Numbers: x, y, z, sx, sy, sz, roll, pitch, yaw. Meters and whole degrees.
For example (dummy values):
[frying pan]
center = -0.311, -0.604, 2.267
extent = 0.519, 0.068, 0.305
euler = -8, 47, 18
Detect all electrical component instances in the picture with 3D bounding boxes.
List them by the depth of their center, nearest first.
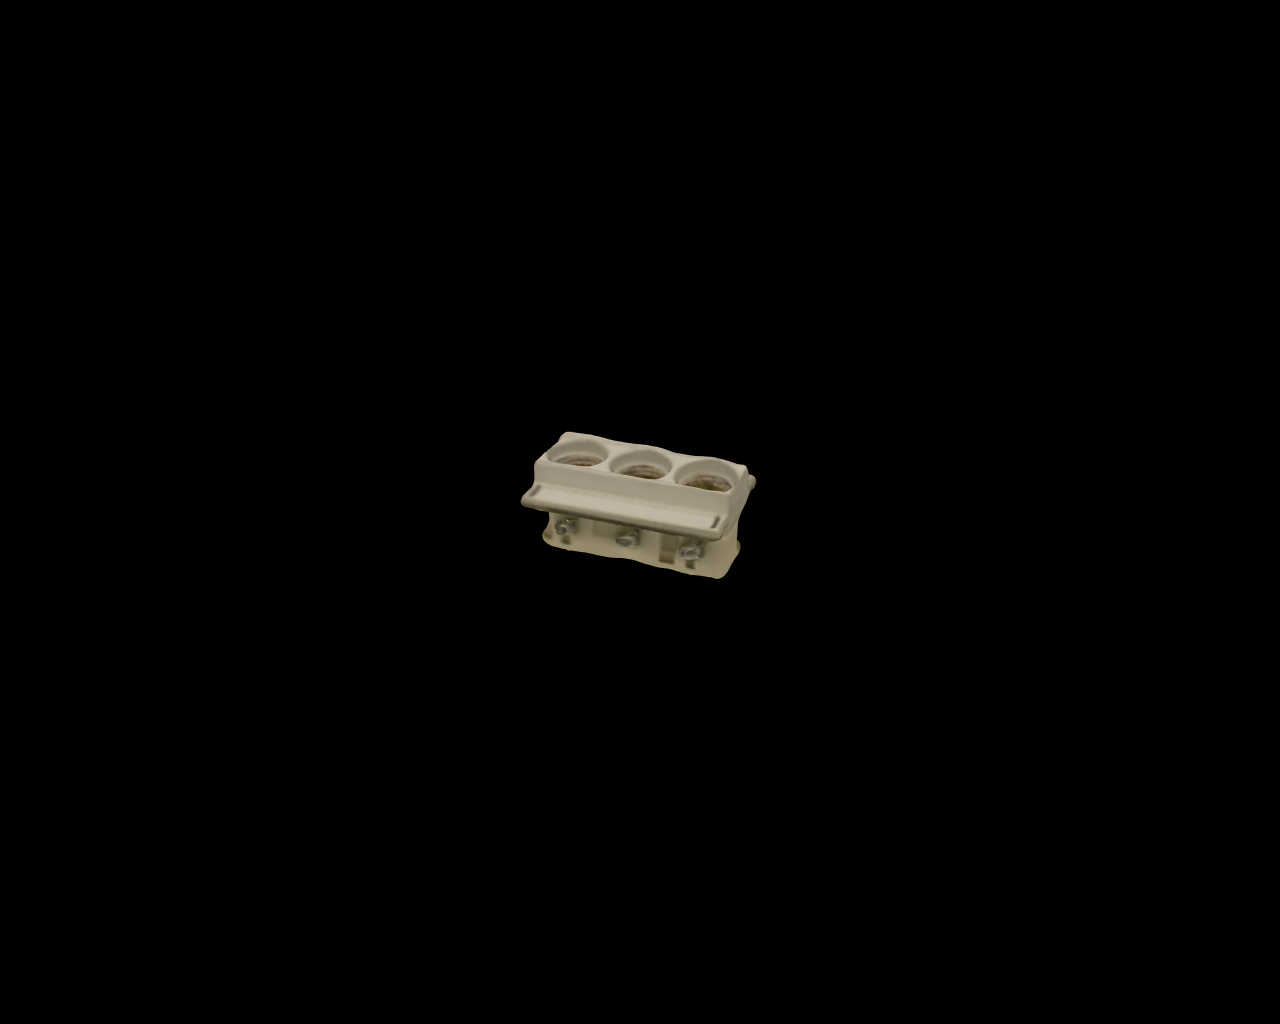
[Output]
[electrical component]
center = 0.001, -0.003, 0.650
extent = 0.121, 0.063, 0.079
euler = 11, 32, 18
